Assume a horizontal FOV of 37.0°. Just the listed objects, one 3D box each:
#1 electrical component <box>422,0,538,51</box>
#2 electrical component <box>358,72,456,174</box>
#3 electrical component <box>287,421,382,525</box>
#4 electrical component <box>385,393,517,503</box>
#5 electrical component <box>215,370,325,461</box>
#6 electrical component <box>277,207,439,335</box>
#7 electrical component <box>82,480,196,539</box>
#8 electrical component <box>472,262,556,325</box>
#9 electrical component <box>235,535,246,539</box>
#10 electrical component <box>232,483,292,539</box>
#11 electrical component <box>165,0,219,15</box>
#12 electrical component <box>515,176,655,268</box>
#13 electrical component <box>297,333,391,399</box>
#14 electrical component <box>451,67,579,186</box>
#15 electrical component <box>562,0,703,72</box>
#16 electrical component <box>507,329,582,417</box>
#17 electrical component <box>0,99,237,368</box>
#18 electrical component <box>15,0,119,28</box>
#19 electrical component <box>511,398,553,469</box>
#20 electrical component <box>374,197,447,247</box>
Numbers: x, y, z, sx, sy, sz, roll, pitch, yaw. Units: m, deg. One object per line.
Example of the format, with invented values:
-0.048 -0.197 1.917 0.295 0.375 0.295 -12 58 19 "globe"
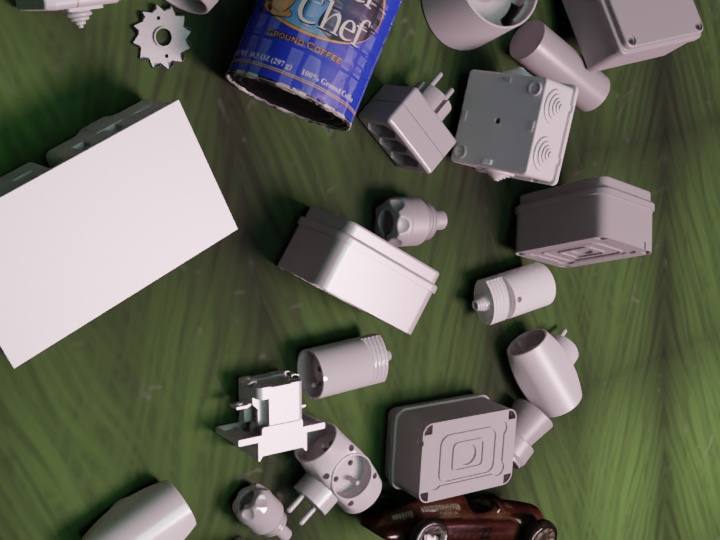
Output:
0.104 -0.245 0.925 0.099 0.064 0.099 2 86 -33 "electrical component"
0.051 -0.133 0.910 0.076 0.047 0.065 -51 123 -14 "electrical component"
-0.030 0.185 0.931 0.079 0.044 0.077 -47 122 -16 "electrical component"
0.083 0.162 0.995 0.113 0.057 0.078 -5 104 -34 "electrical component"
-0.074 0.117 0.886 0.081 0.042 0.063 -7 104 -34 "electrical component"
0.000 0.000 0.888 0.113 0.078 0.057 29 87 -36 "electrical component"
-0.166 0.218 0.845 0.077 0.044 0.079 -33 118 -24 "electrical component"
0.139 0.023 1.010 0.081 0.043 0.043 -16 110 -31 "electrical component"
-0.097 0.258 0.895 0.066 0.055 0.048 -32 117 -25 "electrical component"
-0.079 0.209 0.909 0.035 0.035 0.061 -49 126 -16 "electrical component"
-0.118 -0.219 0.775 0.066 0.048 0.055 29 77 -36 "electrical component"
0.206 -0.043 0.995 0.078 0.113 0.057 13 75 -36 "electrical component"
-0.008 0.081 0.922 0.081 0.043 0.043 -11 107 -33 "electrical component"
0.132 -0.126 0.938 0.048 0.100 0.099 7 97 -48 "electrical component"
0.246 -0.248 0.991 0.109 0.056 0.108 -18 86 -31 "electrical component"
0.190 0.090 1.059 0.079 0.043 0.077 -46 112 -38 "electrical component"
-0.195 -0.032 0.756 0.186 0.060 0.105 -34 118 -24 "electrical component"
-0.201 -0.207 0.709 0.061 0.062 0.096 -17 110 -31 "electrical component"
0.155 0.160 1.053 0.055 0.045 0.045 -51 124 -14 "electrical component"
0.047 -0.042 0.931 0.062 0.043 0.043 -4 103 -35 "electrical component"
